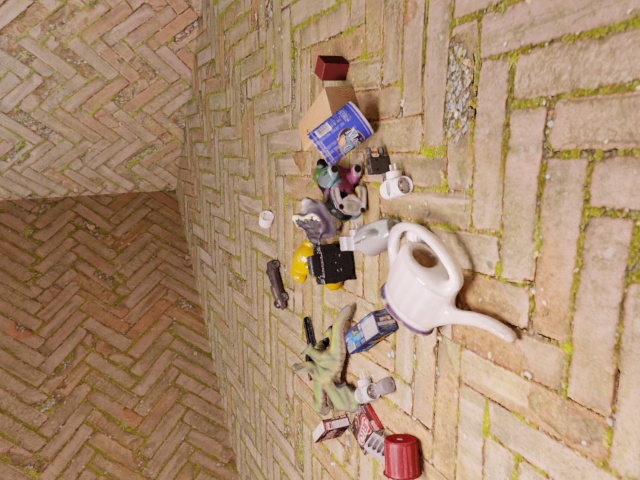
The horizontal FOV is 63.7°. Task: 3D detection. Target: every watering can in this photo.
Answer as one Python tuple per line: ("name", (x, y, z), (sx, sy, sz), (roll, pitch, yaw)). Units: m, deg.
("watering can", (0.237, 0.120, 1.065), (0.354, 0.104, 0.219), (55, 143, 33))

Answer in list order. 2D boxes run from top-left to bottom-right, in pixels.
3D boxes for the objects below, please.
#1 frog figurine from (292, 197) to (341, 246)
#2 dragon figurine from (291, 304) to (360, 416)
("frog figurine", (0.005, -0.077, 1.522), (0.137, 0.163, 0.120), (35, 129, 2))
("dragon figurine", (0.054, 0.394, 1.537), (0.246, 0.123, 0.401), (51, 133, 20))
